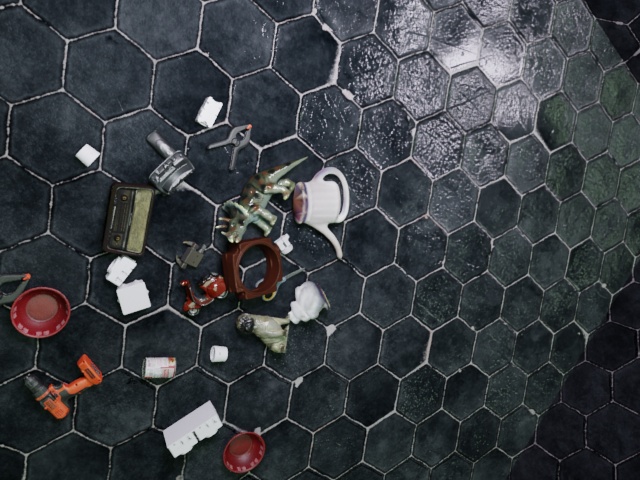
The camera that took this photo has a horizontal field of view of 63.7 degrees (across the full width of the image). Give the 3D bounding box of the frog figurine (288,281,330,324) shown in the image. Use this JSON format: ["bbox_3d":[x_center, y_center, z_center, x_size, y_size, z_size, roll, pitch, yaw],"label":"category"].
[{"bbox_3d":[-0.056,0.236,1.927,0.160,0.121,0.139,-28,77,-9],"label":"frog figurine"}]

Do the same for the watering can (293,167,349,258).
[{"bbox_3d":[0.006,-0.096,1.903,0.225,0.104,0.345,-2,99,-24],"label":"watering can"}]
